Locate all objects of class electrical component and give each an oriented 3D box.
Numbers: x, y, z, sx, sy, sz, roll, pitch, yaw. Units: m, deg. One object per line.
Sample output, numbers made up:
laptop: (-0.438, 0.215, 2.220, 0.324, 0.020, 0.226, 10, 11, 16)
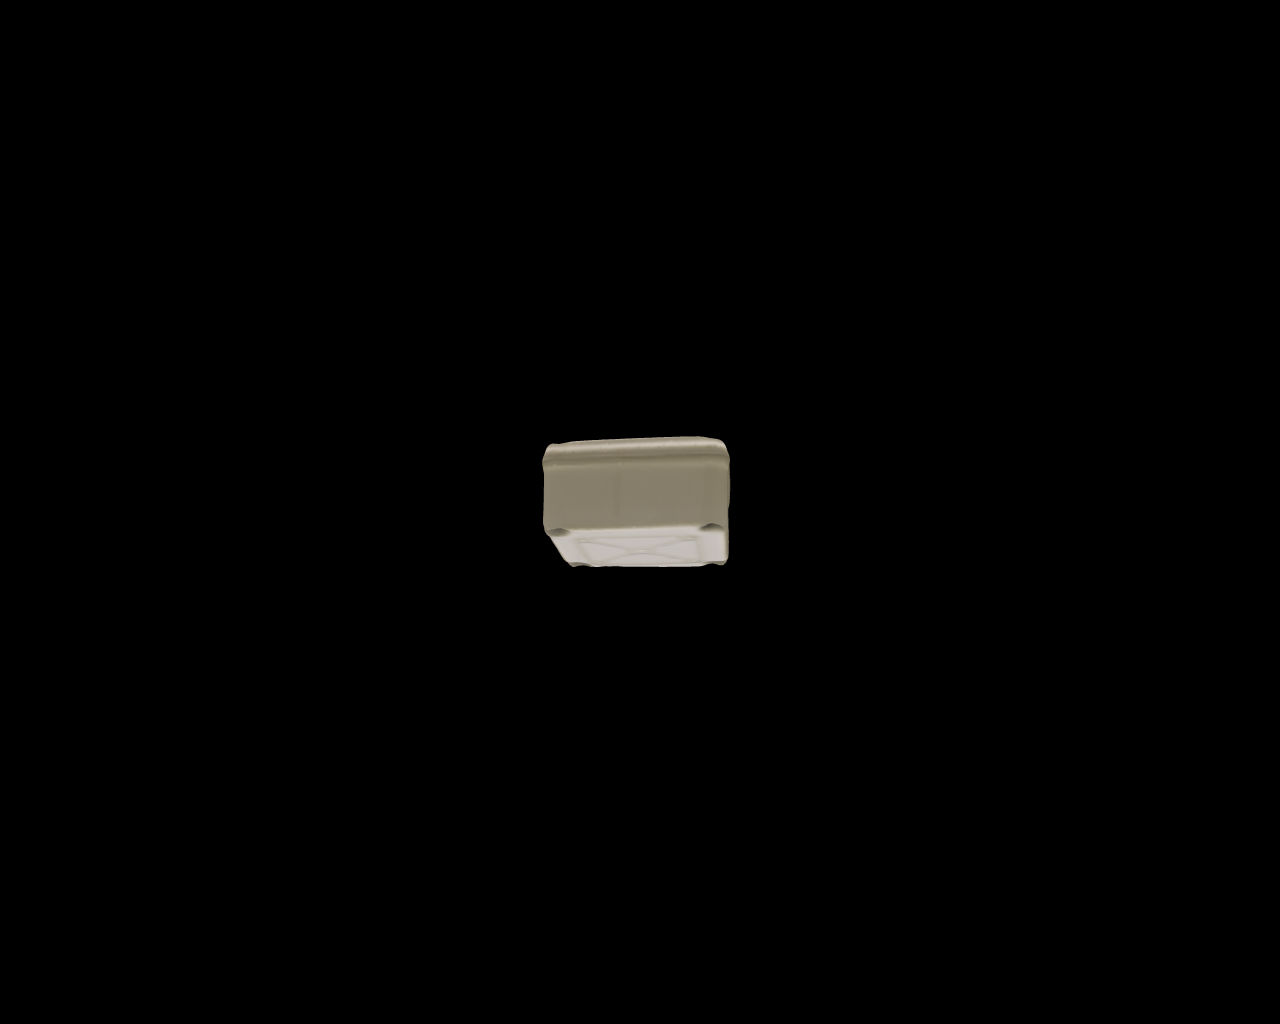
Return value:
electrical component: (0.001, -0.003, 0.650, 0.109, 0.056, 0.108, -1, -15, 5)
